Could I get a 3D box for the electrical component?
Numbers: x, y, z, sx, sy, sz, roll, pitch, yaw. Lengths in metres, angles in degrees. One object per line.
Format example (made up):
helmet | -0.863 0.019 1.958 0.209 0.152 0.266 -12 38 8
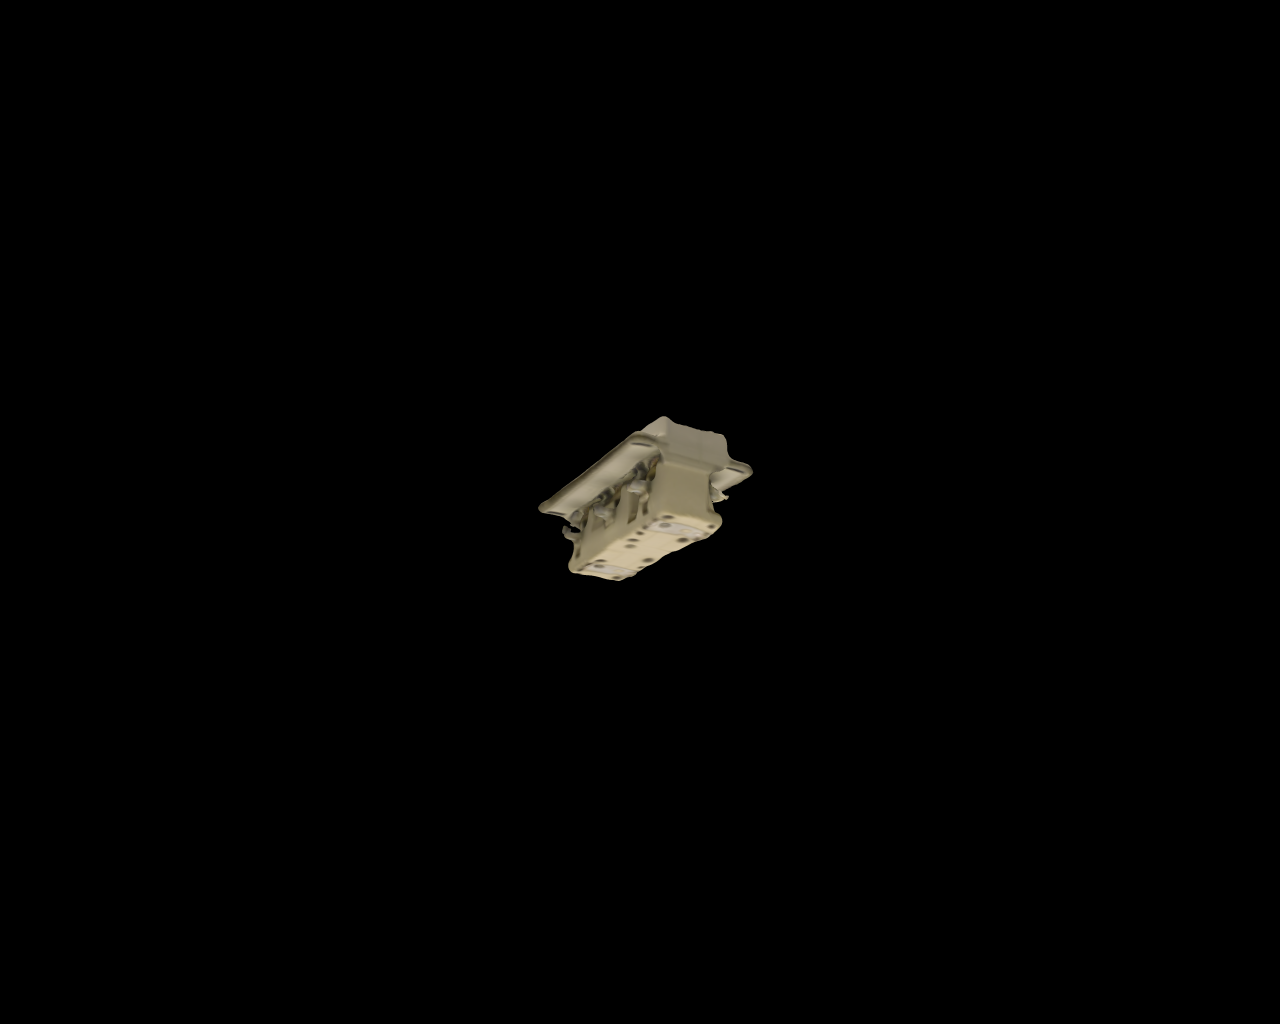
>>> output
electrical component | 0.001 -0.003 0.650 0.079 0.063 0.121 13 -26 -29
